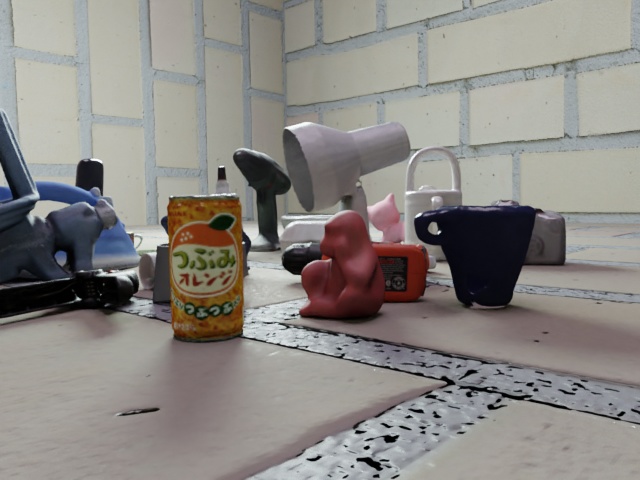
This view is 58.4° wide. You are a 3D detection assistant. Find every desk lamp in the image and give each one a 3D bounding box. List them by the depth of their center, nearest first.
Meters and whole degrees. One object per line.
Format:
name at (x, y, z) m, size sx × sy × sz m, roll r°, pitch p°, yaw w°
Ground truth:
desk lamp at (0.051, -0.061, 0.807) m, size 0.203 × 0.213 × 0.117 m, roll -2°, pitch 4°, yaw -16°

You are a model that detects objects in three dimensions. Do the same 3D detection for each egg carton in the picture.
egg carton at (0.009, 0.003, 0.942) m, size 0.150 × 0.069 × 0.107 m, roll -1°, pitch 4°, yaw -2°

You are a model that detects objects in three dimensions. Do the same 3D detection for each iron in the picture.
iron at (-0.375, -0.021, 0.836) m, size 0.118 × 0.141 × 0.259 m, roll 2°, pitch 5°, yaw 36°

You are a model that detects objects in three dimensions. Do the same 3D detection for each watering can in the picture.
watering can at (0.193, -0.065, 0.997) m, size 0.101 × 0.194 × 0.172 m, roll -2°, pitch 4°, yaw -17°

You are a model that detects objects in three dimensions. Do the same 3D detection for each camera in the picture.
camera at (0.317, -0.015, 0.933) m, size 0.143 × 0.101 × 0.137 m, roll 0°, pitch 4°, yaw 14°

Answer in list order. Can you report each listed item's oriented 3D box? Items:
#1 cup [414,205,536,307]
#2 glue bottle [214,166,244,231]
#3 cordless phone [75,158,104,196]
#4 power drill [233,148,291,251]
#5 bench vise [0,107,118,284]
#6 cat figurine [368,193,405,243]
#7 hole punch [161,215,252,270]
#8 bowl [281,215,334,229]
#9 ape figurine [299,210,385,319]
cup at (0.142, 0.015, 0.534) m, size 0.118 × 0.095 × 0.091 m, roll -2°, pitch 4°, yaw -19°
glue bottle at (-0.189, -0.058, 1.120) m, size 0.078 × 0.173 × 0.037 m, roll -1°, pitch 4°, yaw -2°
cordless phone at (-0.440, -0.054, 1.017) m, size 0.094 × 0.185 × 0.148 m, roll 1°, pitch 4°, yaw 25°
power drill at (-0.122, -0.082, 1.221) m, size 0.075 × 0.208 × 0.230 m, roll 0°, pitch 4°, yaw 16°
bench vise at (-0.353, -0.050, 0.663) m, size 0.121 × 0.220 × 0.208 m, roll 2°, pitch 5°, yaw 36°
cat figurine at (0.152, -0.038, 1.188) m, size 0.127 × 0.118 × 0.067 m, roll 3°, pitch 5°, yaw 42°
hole punch at (-0.154, 0.005, 0.780) m, size 0.108 × 0.091 × 0.101 m, roll 0°, pitch 4°, yaw 10°
bowl at (0.004, -0.012, 1.143) m, size 0.167 × 0.075 × 0.167 m, roll -1°, pitch 4°, yaw 0°
ape figurine at (0.021, 0.020, 0.495) m, size 0.076 × 0.092 × 0.077 m, roll -2°, pitch 4°, yaw -19°
